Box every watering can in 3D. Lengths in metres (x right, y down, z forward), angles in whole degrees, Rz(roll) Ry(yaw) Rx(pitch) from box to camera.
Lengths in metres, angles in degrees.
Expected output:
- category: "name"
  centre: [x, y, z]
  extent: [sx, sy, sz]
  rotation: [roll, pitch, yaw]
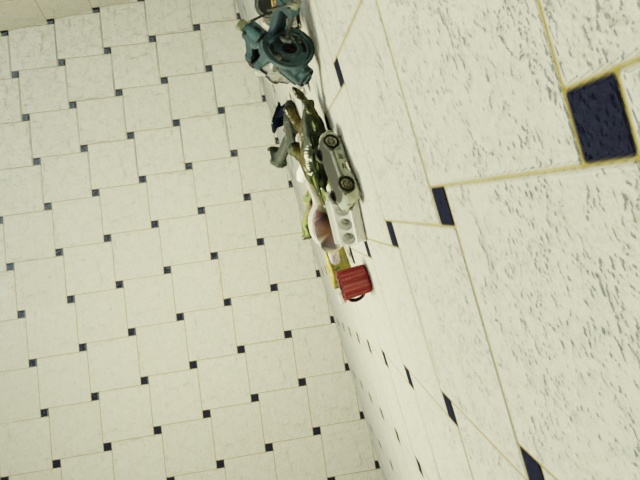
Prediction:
- category: "watering can"
  centre: [0.005, -0.083, 1.647]
  extent: [0.224, 0.104, 0.347]
  rotation: [-170, 63, -84]

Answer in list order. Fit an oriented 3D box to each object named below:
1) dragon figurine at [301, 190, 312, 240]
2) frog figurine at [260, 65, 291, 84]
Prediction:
- category: "dragon figurine"
  centre: [-0.030, -0.130, 2.005]
  extent: [0.411, 0.122, 0.242]
  rotation: [-158, 59, -83]
- category: "frog figurine"
  centre: [-0.103, -0.542, 1.503]
  extent: [0.156, 0.122, 0.141]
  rotation: [-59, 25, 32]
